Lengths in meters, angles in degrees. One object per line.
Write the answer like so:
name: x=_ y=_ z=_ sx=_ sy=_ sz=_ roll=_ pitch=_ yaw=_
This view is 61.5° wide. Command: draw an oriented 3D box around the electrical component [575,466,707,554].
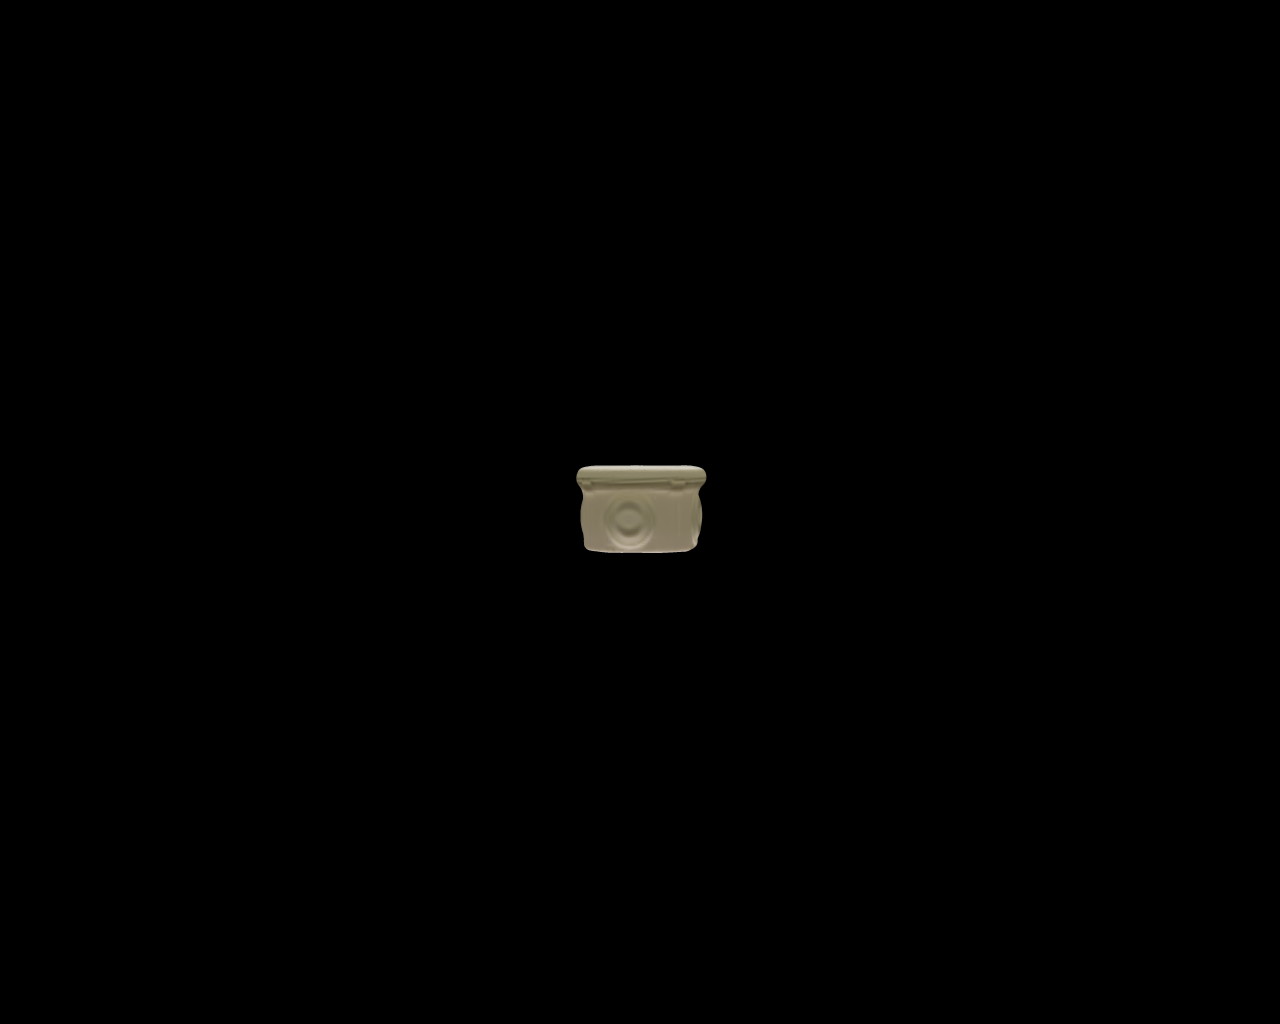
electrical component: x=0.001 y=-0.003 z=0.650 sx=0.080 sy=0.051 sz=0.080 roll=0 pitch=2 yaw=0
